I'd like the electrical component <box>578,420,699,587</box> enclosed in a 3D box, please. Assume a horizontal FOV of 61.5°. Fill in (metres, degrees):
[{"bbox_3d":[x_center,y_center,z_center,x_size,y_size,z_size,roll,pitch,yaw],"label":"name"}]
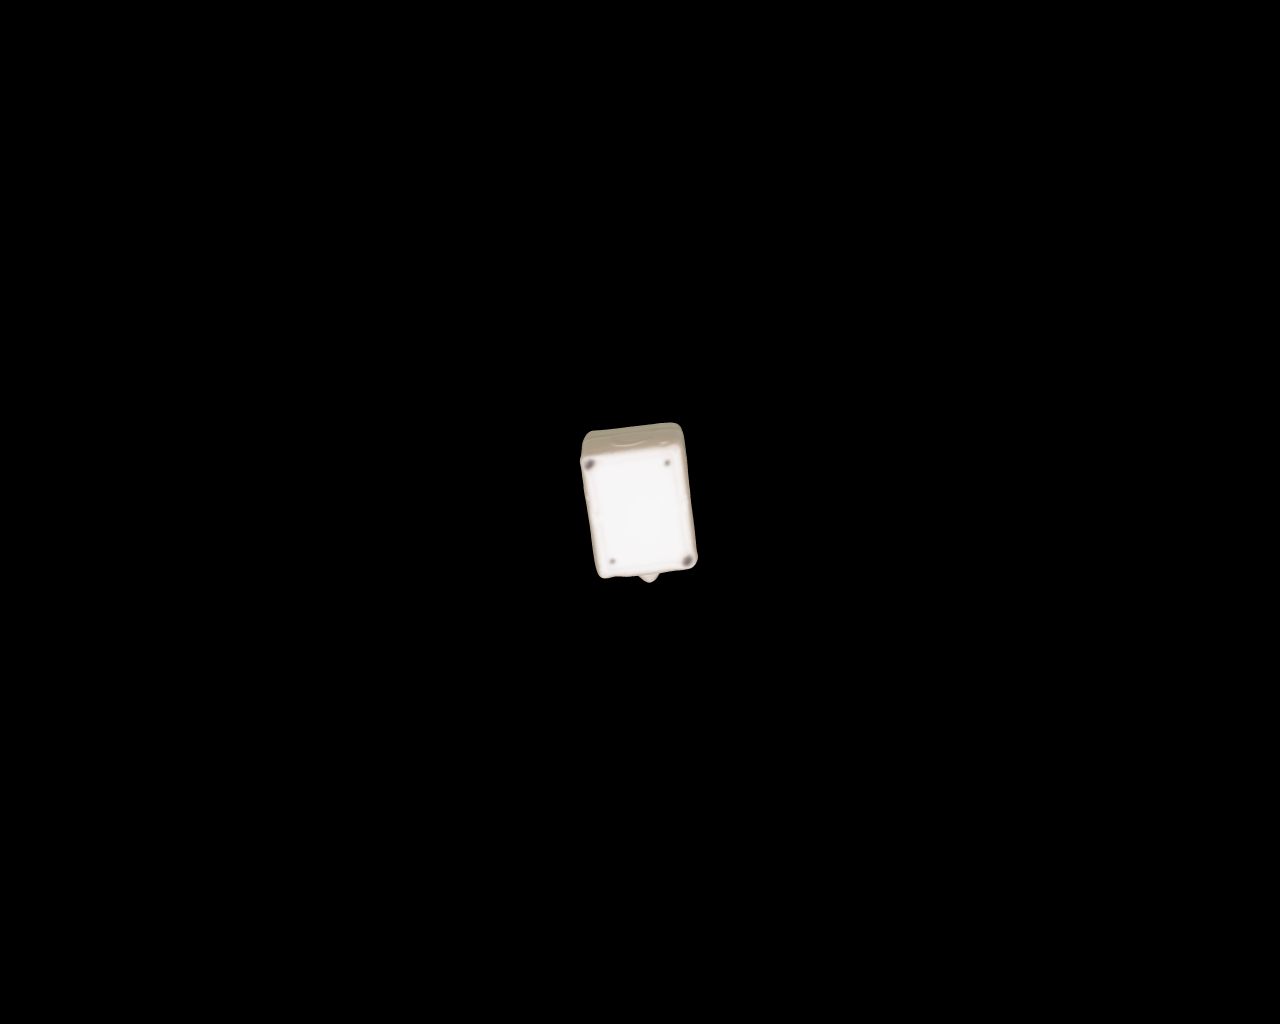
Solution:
[{"bbox_3d":[0.001,-0.003,0.650,0.062,0.096,0.061,-7,20,2],"label":"electrical component"}]
